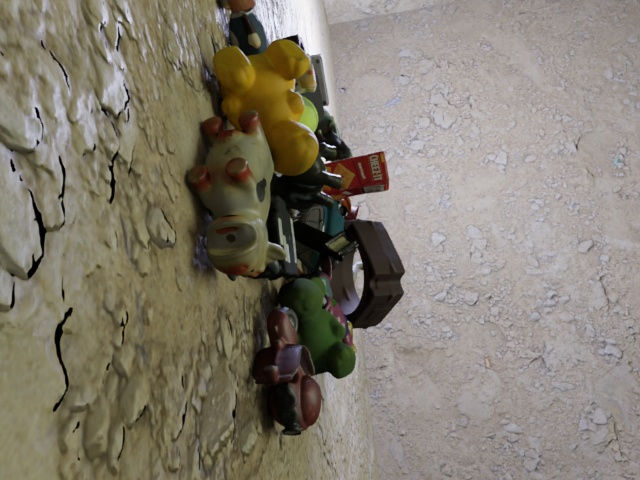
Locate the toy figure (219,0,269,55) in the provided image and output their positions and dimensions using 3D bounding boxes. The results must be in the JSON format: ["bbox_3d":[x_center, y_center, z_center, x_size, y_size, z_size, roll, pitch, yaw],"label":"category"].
[{"bbox_3d":[-0.114,-0.329,0.796,0.058,0.064,0.154,-42,130,-33],"label":"toy figure"}]

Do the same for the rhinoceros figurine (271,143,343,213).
[{"bbox_3d":[-0.034,-0.082,0.851,0.190,0.112,0.073,132,-50,-63],"label":"rhinoceros figurine"}]

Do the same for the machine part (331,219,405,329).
[{"bbox_3d":[0.080,0.072,1.142,0.201,0.087,0.201,-60,-140,45],"label":"machine part"}]

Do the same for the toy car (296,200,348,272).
[{"bbox_3d":[-0.008,-0.014,1.095,0.109,0.103,0.161,-23,-127,52],"label":"toy car"}]

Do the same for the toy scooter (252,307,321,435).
[{"bbox_3d":[-0.046,0.191,0.730,0.135,0.075,0.183,-64,143,-78],"label":"toy scooter"}]

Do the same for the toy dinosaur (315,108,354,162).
[{"bbox_3d":[-0.008,-0.287,1.402,0.405,0.131,0.191,-101,176,-54],"label":"toy dinosaur"}]

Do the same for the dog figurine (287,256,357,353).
[{"bbox_3d":[-0.001,0.134,1.034,0.191,0.109,0.219,-54,133,-79],"label":"dog figurine"}]

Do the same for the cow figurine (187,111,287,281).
[{"bbox_3d":[-0.091,-0.040,0.600,0.195,0.086,0.127,-92,165,-44],"label":"cow figurine"}]

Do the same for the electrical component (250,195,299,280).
[{"bbox_3d":[-0.073,-0.001,0.778,0.134,0.058,0.115,46,35,-78],"label":"electrical component"}]

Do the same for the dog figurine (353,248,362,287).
[{"bbox_3d":[0.029,0.106,1.386,0.172,0.121,0.190,42,46,-24],"label":"dog figurine"}]

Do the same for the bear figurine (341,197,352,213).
[{"bbox_3d":[0.024,0.004,1.288,0.120,0.132,0.195,-33,110,-77],"label":"bear figurine"}]

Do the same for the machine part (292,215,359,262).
[{"bbox_3d":[-0.002,-0.003,1.004,0.084,0.139,0.039,-42,148,-48],"label":"machine part"}]

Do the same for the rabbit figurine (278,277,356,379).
[{"bbox_3d":[-0.015,0.123,0.856,0.159,0.121,0.170,-99,180,-55],"label":"rabbit figurine"}]

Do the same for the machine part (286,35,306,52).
[{"bbox_3d":[-0.058,-0.402,1.293,0.179,0.056,0.179,-10,91,-83],"label":"machine part"}]

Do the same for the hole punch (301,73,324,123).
[{"bbox_3d":[-0.063,-0.286,1.120,0.116,0.092,0.142,-35,125,-48],"label":"hole punch"}]

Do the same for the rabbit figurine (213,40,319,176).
[{"bbox_3d":[-0.067,-0.148,0.699,0.173,0.122,0.162,57,-36,22],"label":"rabbit figurine"}]

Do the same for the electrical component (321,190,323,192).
[{"bbox_3d":[-0.042,-0.104,1.006,0.078,0.102,0.045,28,48,-49],"label":"electrical component"}]

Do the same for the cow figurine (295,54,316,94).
[{"bbox_3d":[-0.058,-0.291,0.963,0.167,0.098,0.068,-117,-164,-72],"label":"cow figurine"}]
